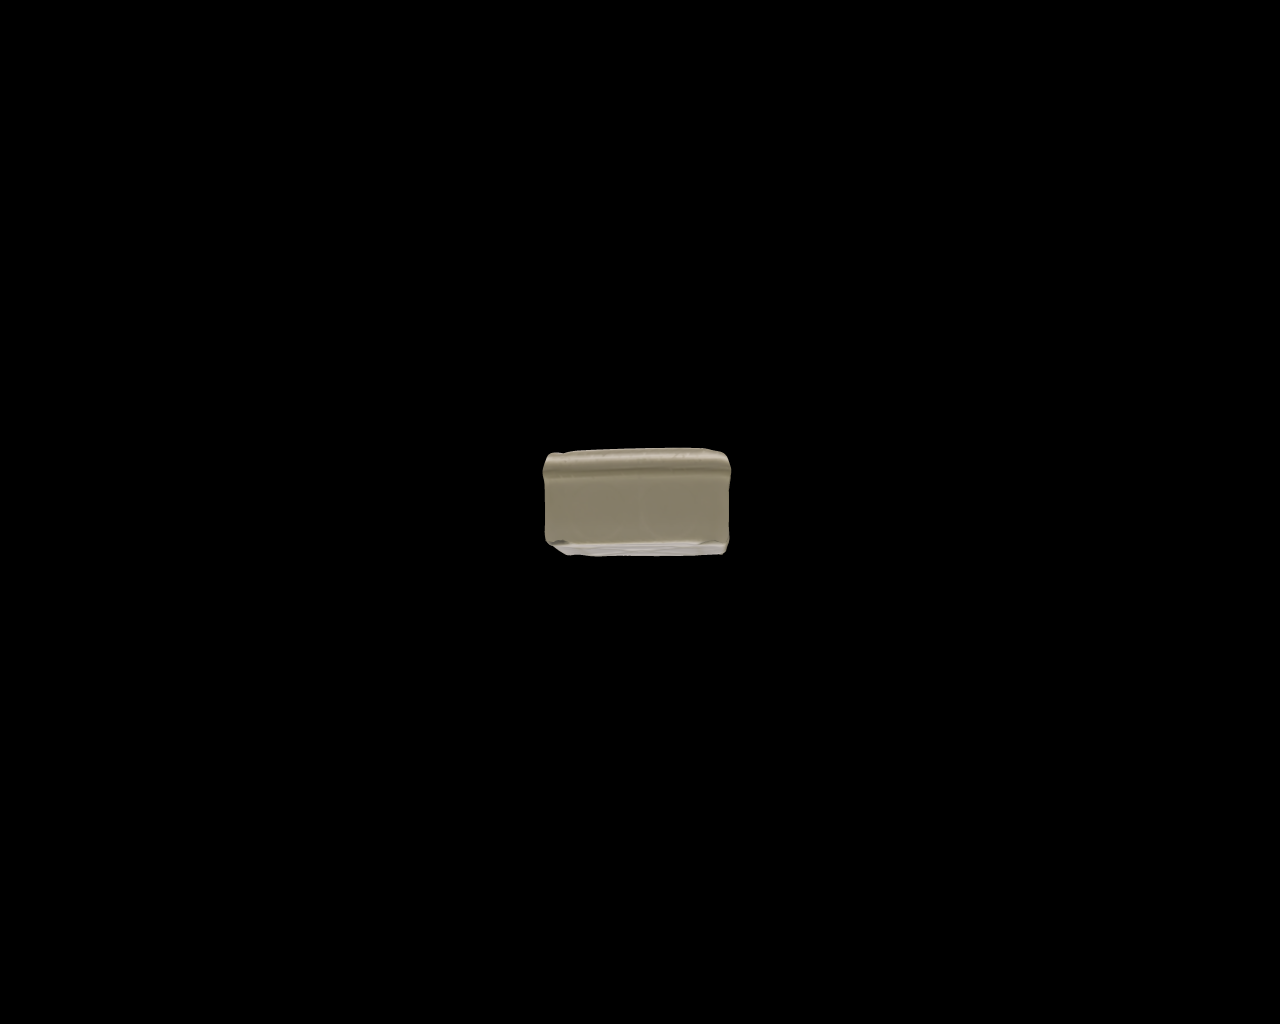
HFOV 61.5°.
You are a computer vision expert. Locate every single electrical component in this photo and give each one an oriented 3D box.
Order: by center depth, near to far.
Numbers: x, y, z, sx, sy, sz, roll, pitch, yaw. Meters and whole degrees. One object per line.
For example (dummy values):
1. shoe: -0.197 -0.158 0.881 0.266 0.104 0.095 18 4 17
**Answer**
1. electrical component: 0.001 -0.003 0.650 0.109 0.056 0.108 0 -7 4
